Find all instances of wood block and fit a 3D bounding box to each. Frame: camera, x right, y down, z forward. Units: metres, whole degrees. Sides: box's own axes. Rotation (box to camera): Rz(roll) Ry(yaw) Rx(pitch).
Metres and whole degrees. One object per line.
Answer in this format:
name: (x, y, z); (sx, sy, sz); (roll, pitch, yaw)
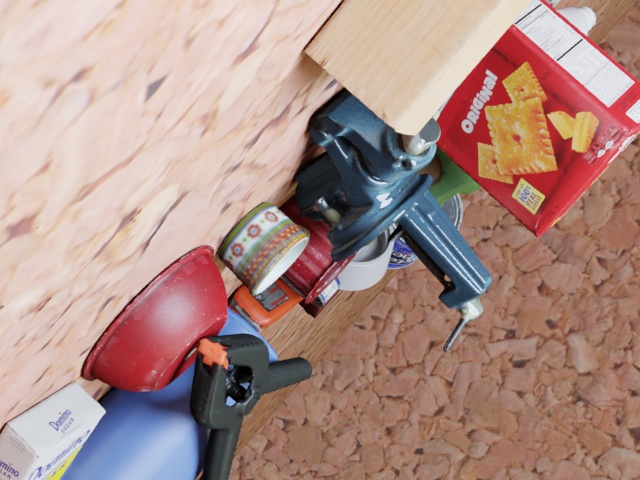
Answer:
wood block: (0.096, -0.181, 0.754); (0.206, 0.091, 0.090); (-49, 172, 13)

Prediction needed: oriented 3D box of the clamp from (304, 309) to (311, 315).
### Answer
clamp: (0.023, 0.006, 1.401); (0.120, 0.039, 0.172); (-87, -159, -64)

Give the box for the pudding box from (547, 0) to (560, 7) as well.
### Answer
pudding box: (0.254, -0.282, 1.304); (0.114, 0.039, 0.090); (-48, 172, 15)

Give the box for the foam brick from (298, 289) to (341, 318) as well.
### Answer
foam brick: (-0.016, 0.049, 1.325); (0.053, 0.078, 0.051); (-47, 171, -18)

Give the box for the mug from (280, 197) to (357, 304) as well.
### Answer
mug: (-0.007, 0.001, 1.118); (0.093, 0.081, 0.117); (-53, 170, 33)

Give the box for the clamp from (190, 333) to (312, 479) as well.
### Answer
clamp: (-0.070, 0.138, 0.997); (0.164, 0.036, 0.210); (-50, 154, -25)

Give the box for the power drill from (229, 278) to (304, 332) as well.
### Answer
power drill: (-0.096, 0.118, 1.299); (0.188, 0.057, 0.184); (-53, 171, 31)

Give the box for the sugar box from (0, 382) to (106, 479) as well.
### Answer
sugar box: (-0.258, 0.206, 0.906); (0.176, 0.048, 0.093); (-51, 172, 28)

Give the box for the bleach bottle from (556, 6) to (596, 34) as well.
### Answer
bleach bottle: (0.227, -0.201, 1.248); (0.250, 0.068, 0.103); (-35, 168, -24)

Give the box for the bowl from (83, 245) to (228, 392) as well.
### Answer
bowl: (-0.132, 0.082, 0.942); (0.162, 0.055, 0.162); (-46, 172, -9)

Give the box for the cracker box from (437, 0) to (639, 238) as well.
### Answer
cracker box: (0.173, -0.129, 0.971); (0.072, 0.214, 0.164); (-40, 168, -37)

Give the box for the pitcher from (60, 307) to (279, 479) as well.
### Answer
pitcher: (-0.148, 0.187, 1.074); (0.242, 0.145, 0.149); (-49, 169, -16)

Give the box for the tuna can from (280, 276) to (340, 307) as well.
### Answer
tuna can: (-0.018, 0.036, 1.217); (0.033, 0.086, 0.086); (-48, 172, -14)

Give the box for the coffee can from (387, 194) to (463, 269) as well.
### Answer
coffee can: (0.111, -0.025, 1.370); (0.102, 0.103, 0.140); (-45, -178, -18)
